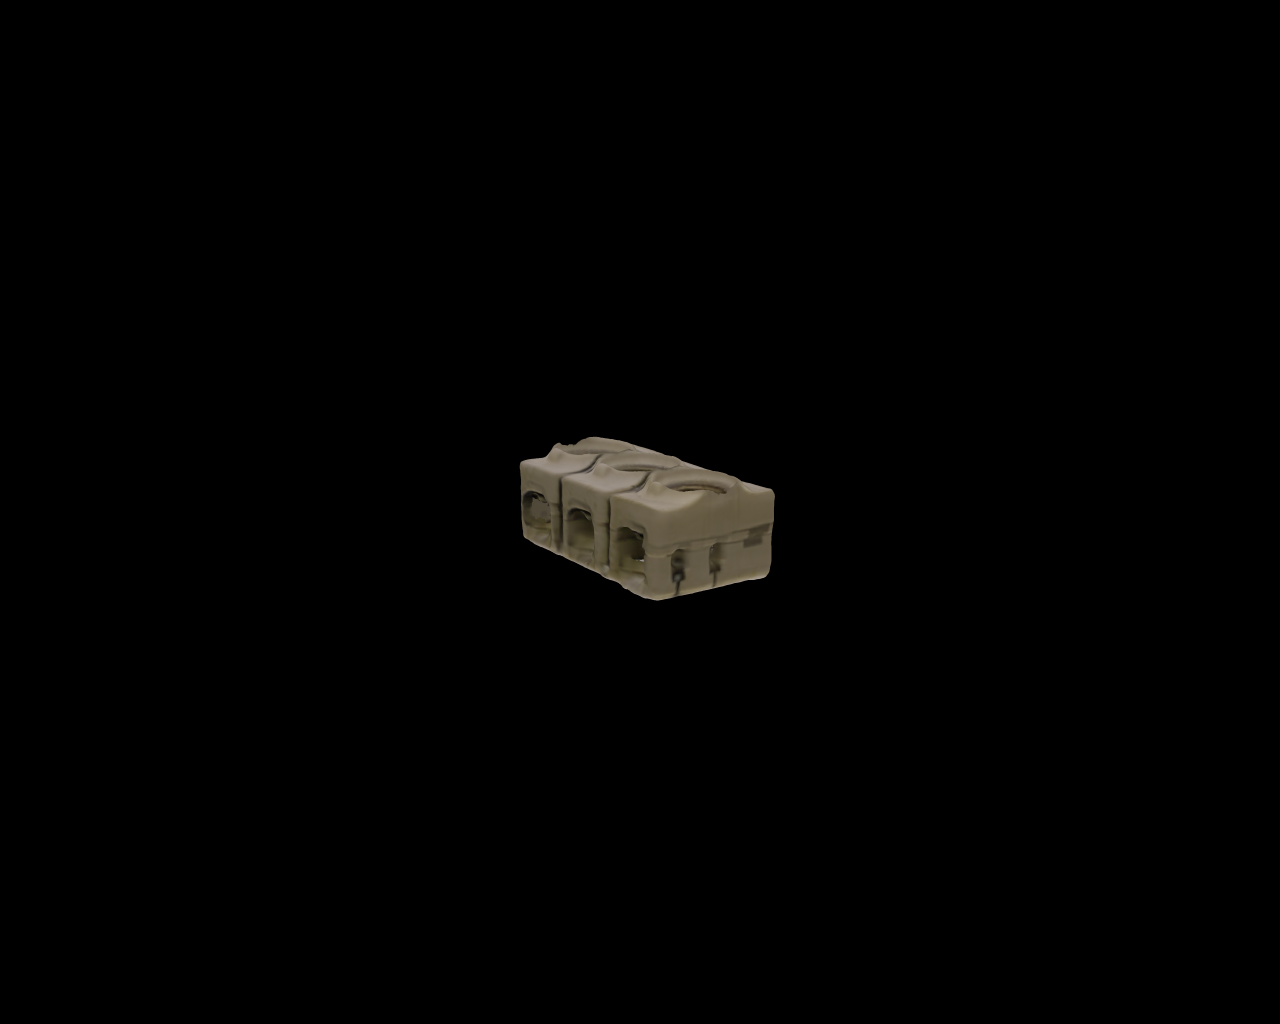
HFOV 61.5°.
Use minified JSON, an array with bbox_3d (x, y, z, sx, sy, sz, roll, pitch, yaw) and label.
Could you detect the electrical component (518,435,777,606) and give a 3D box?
[{"bbox_3d":[0.001,-0.003,0.650,0.090,0.061,0.150,-11,19,-34],"label":"electrical component"}]
